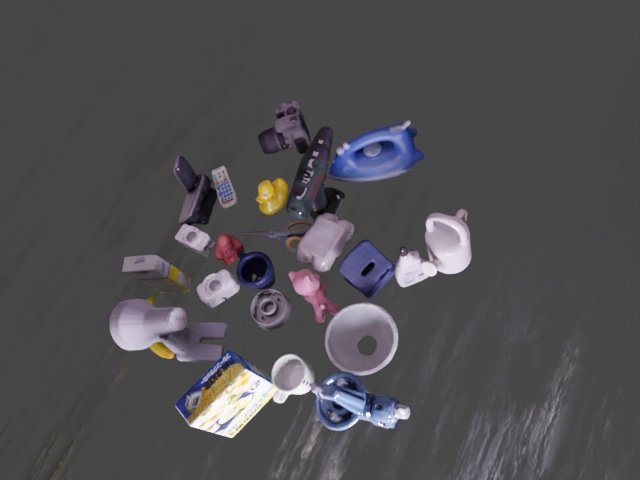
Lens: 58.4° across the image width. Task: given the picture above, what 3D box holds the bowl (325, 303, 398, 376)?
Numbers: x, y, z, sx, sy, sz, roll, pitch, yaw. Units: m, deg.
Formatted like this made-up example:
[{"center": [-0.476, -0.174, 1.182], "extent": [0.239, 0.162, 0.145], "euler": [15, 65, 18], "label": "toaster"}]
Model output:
[{"center": [0.099, 0.231, 1.299], "extent": [0.167, 0.075, 0.167], "euler": [-6, 64, 13], "label": "bowl"}]

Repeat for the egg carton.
[{"center": [0.013, 0.005, 1.434], "extent": [0.107, 0.069, 0.150], "euler": [26, 75, 25], "label": "egg carton"}]

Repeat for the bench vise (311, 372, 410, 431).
[{"center": [0.073, 0.322, 1.180], "extent": [0.207, 0.220, 0.121], "euler": [-12, 63, 11], "label": "bench vise"}]

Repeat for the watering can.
[{"center": [0.285, 0.003, 1.284], "extent": [0.100, 0.194, 0.173], "euler": [3, 66, 18], "label": "watering can"}]

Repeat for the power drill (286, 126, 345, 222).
[{"center": [-0.004, -0.138, 1.427], "extent": [0.075, 0.209, 0.230], "euler": [17, 71, 23], "label": "power drill"}]

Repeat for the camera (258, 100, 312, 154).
[{"center": [-0.106, -0.308, 1.599], "extent": [0.136, 0.101, 0.143], "euler": [-19, 62, 7], "label": "camera"}]

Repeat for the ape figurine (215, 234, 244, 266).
[{"center": [-0.241, 0.015, 1.491], "extent": [0.077, 0.092, 0.076], "euler": [-5, 64, 14], "label": "ape figurine"}]

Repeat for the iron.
[{"center": [0.128, -0.232, 1.471], "extent": [0.258, 0.142, 0.118], "euler": [-16, 62, 9], "label": "iron"}]

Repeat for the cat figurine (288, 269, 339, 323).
[{"center": [-0.019, 0.122, 1.360], "extent": [0.067, 0.118, 0.127], "euler": [-34, 61, -1], "label": "cat figurine"}]

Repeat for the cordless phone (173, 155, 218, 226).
[{"center": [-0.361, -0.131, 1.541], "extent": [0.094, 0.185, 0.147], "euler": [2, 66, 18], "label": "cordless phone"}]

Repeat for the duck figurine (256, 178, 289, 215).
[{"center": [-0.133, -0.129, 1.531], "extent": [0.077, 0.086, 0.105], "euler": [29, 76, 26], "label": "duck figurine"}]

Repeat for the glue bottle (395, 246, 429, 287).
[{"center": [0.201, 0.053, 1.297], "extent": [0.078, 0.173, 0.037], "euler": [-22, 61, 6], "label": "glue bottle"}]

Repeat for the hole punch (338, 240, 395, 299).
[{"center": [0.113, 0.068, 1.362], "extent": [0.100, 0.091, 0.109], "euler": [38, 81, 28], "label": "hole punch"}]

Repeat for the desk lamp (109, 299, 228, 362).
[{"center": [-0.358, 0.212, 1.362], "extent": [0.202, 0.214, 0.118], "euler": [-3, 65, 15], "label": "desk lamp"}]

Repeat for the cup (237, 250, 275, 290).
[{"center": [-0.159, 0.079, 1.434], "extent": [0.092, 0.095, 0.117], "euler": [-44, 62, -7], "label": "cup"}]
